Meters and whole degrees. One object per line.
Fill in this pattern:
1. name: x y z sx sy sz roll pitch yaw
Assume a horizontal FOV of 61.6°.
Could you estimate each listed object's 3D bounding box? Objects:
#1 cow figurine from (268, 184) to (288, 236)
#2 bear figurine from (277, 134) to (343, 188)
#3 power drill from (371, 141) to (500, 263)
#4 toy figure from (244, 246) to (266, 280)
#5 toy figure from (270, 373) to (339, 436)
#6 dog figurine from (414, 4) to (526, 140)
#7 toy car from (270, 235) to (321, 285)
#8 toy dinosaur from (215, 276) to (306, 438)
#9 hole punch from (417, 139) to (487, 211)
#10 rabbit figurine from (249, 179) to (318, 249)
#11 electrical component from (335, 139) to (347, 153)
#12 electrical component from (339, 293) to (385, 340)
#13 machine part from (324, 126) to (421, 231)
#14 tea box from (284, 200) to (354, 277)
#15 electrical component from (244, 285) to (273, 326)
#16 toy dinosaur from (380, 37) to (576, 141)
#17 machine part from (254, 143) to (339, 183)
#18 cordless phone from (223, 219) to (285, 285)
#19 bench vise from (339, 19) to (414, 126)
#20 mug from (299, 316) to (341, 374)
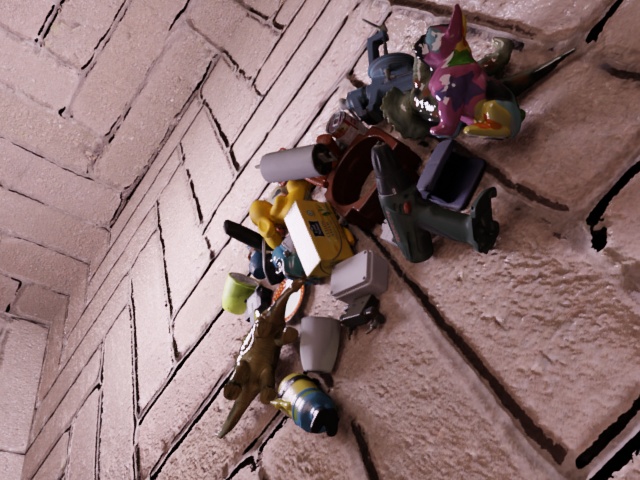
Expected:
1. cow figurine: -0.104 -0.116 1.492 0.195 0.085 0.127 -58 37 8
2. bear figurine: -0.042 -0.197 1.368 0.196 0.132 0.120 5 85 21
3. power drill: 0.190 -0.057 0.911 0.208 0.231 0.086 7 35 38
4. toy figure: -0.172 0.050 1.478 0.155 0.064 0.057 -110 18 -57
5. toy figure: -0.022 0.313 1.028 0.089 0.082 0.180 -49 19 -18
6. dog figurine: 0.257 -0.283 0.923 0.192 0.108 0.219 6 102 24
7. toy car: -0.049 0.036 1.253 0.103 0.109 0.162 -68 24 10
8. toy dinosaur: -0.141 0.276 1.178 0.471 0.105 0.199 -62 9 11
9. hole punch: 0.228 -0.124 1.007 0.116 0.092 0.142 21 87 63
10. rabbit figurine: -0.100 -0.057 1.344 0.173 0.121 0.162 1 62 21
11. electrical component: 0.052 -0.246 1.409 0.094 0.021 0.063 163 122 -68
12. electrical component: 0.081 0.149 1.047 0.102 0.045 0.078 -27 18 40
13. machine part: 0.114 -0.135 1.183 0.201 0.087 0.202 -55 33 11
14. tea box: -0.002 -0.004 1.185 0.068 0.098 0.170 -52 50 39
15. electrical component: -0.152 0.179 1.354 0.075 0.047 0.119 -49 34 21
16. toy dinosaur: 0.271 -0.282 1.052 0.405 0.131 0.192 17 98 51
17. machine part: -0.058 -0.180 1.274 0.243 0.079 0.079 -4 61 37
18. cordless phone: -0.163 0.021 1.363 0.088 0.184 0.147 -44 34 33
19. bench vise: 0.143 -0.406 1.303 0.224 0.128 0.240 -18 69 39
20. mug: -0.010 0.216 1.090 0.110 0.080 0.107 -21 56 46
